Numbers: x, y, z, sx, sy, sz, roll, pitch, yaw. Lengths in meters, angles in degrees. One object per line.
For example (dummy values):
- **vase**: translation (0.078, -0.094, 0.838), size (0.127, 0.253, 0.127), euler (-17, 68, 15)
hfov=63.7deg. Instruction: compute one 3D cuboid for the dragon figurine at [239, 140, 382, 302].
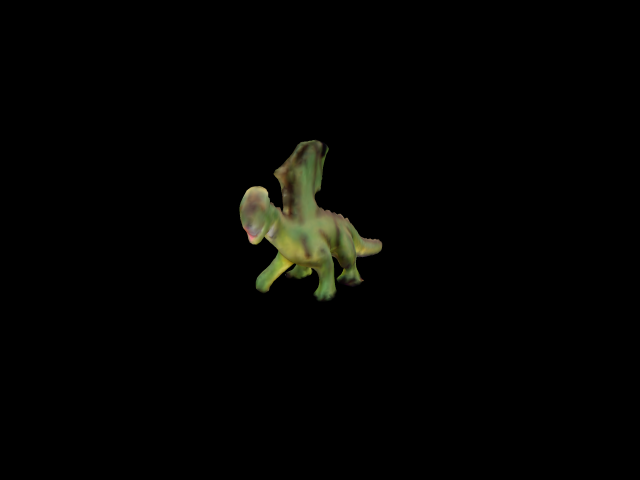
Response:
- **dragon figurine**: translation (0.003, -0.043, 0.850), size (0.122, 0.240, 0.414), euler (9, 18, 30)
